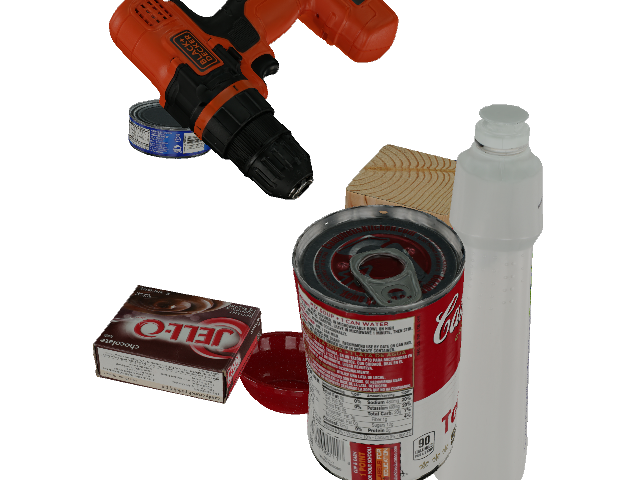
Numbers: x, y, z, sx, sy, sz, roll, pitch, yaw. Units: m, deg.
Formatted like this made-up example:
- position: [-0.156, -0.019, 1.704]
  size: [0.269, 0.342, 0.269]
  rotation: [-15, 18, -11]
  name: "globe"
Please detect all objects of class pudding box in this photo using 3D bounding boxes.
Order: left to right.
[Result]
- position: [-0.114, 0.082, 0.864]
  size: [0.113, 0.039, 0.090]
  rotation: [8, 30, 13]
  name: "pudding box"

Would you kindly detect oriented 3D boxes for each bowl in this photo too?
- position: [-0.035, 0.174, 1.354]
  size: [0.162, 0.055, 0.162]
  rotation: [4, 21, -2]
  name: "bowl"

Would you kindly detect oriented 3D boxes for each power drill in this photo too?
- position: [-0.030, -0.131, 0.768]
  size: [0.187, 0.184, 0.057]
  rotation: [-37, -12, -36]
  name: "power drill"

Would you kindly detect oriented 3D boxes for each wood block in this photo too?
- position: [0.075, 0.032, 0.950]
  size: [0.091, 0.206, 0.090]
  rotation: [16, 37, 20]
  name: "wood block"

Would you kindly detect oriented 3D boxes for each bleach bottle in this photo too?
- position: [0.105, 0.033, 0.673]
  size: [0.068, 0.251, 0.102]
  rotation: [2, 29, 4]
  name: "bleach bottle"

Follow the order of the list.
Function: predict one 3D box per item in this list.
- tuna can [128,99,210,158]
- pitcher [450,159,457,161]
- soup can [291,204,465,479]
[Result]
- position: [-0.149, -0.112, 1.067]
  size: [0.086, 0.034, 0.086]
  rotation: [5, 25, -3]
  name: "tuna can"
- position: [0.155, 0.039, 1.158]
  size: [0.149, 0.243, 0.145]
  rotation: [3, 24, 10]
  name: "pitcher"
- position: [0.025, 0.046, 0.446]
  size: [0.068, 0.102, 0.068]
  rotation: [-2, 36, 1]
  name: "soup can"
